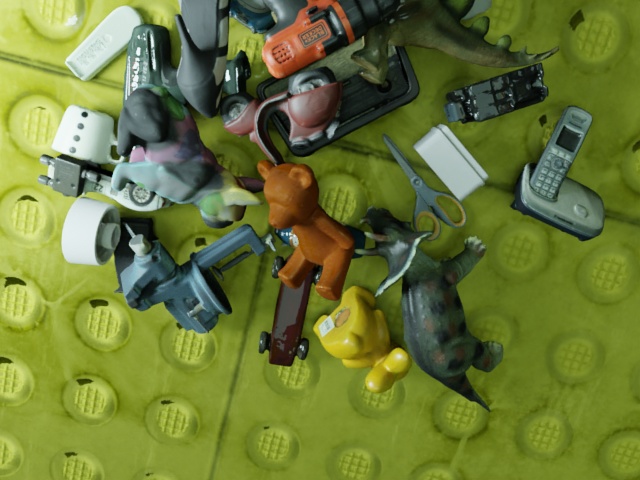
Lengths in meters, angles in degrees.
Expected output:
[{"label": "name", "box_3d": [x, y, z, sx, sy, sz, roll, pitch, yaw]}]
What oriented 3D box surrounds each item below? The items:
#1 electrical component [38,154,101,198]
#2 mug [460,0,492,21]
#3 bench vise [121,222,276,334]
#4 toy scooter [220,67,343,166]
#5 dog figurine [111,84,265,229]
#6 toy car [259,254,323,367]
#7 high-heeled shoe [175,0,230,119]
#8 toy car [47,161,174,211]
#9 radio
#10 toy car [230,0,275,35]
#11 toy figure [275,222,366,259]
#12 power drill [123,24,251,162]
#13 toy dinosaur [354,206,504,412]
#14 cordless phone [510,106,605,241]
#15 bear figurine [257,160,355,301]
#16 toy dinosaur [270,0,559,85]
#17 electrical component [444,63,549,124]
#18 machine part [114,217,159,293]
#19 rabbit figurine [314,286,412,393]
[{"label": "electrical component", "box_3d": [-0.387, -0.096, 0.828, 0.094, 0.021, 0.063, 18, 117, -3]}, {"label": "mug", "box_3d": [0.223, -0.389, 0.795, 0.110, 0.081, 0.107, -23, 112, 1]}, {"label": "bench vise", "box_3d": [-0.189, 0.041, 0.871, 0.241, 0.129, 0.223, -32, 119, -4]}, {"label": "toy scooter", "box_3d": [-0.045, -0.164, 0.779, 0.184, 0.075, 0.135, -16, 104, 8]}, {"label": "dog figurine", "box_3d": [-0.180, -0.115, 0.798, 0.219, 0.108, 0.191, 14, 114, -8]}, {"label": "toy car", "box_3d": [-0.051, 0.120, 0.932, 0.089, 0.053, 0.202, 9, 100, -11]}, {"label": "high-heeled shoe", "box_3d": [-0.157, -0.294, 0.781, 0.086, 0.249, 0.145, -5, 133, 13]}, {"label": "toy car", "box_3d": [-0.339, -0.089, 0.883, 0.202, 0.073, 0.056, 18, 100, -2]}, {"label": "radio", "box_3d": [0.030, -0.229, 0.836, 0.230, 0.073, 0.131, -26, 100, 8]}, {"label": "toy car", "box_3d": [-0.080, -0.392, 0.788, 0.109, 0.103, 0.161, 36, 100, -5]}, {"label": "toy figure", "box_3d": [-0.002, -0.004, 0.900, 0.155, 0.057, 0.064, 9, 78, 2]}, {"label": "power drill", "box_3d": [-0.210, -0.218, 0.852, 0.207, 0.086, 0.231, 1, 103, 9]}, {"label": "toy dinosaur", "box_3d": [0.183, 0.129, 0.848, 0.192, 0.131, 0.404, -21, 96, -31]}, {"label": "cordless phone", "box_3d": [0.401, -0.105, 0.850, 0.147, 0.089, 0.184, 24, 98, -3]}, {"label": "bear figurine", "box_3d": [-0.027, -0.018, 0.774, 0.132, 0.120, 0.195, -62, 140, -18]}, {"label": "toy dinosaur", "box_3d": [0.097, -0.320, 0.727, 0.471, 0.105, 0.198, 28, 99, -10]}, {"label": "electrical component", "box_3d": [0.258, -0.214, 0.811, 0.134, 0.115, 0.058, -17, 98, 6]}, {"label": "machine part", "box_3d": [-0.325, 0.027, 0.929, 0.084, 0.039, 0.138, 5, 102, -4]}, {"label": "rabbit figurine", "box_3d": [0.096, 0.180, 0.905, 0.122, 0.162, 0.173, -46, 116, -1]}]
